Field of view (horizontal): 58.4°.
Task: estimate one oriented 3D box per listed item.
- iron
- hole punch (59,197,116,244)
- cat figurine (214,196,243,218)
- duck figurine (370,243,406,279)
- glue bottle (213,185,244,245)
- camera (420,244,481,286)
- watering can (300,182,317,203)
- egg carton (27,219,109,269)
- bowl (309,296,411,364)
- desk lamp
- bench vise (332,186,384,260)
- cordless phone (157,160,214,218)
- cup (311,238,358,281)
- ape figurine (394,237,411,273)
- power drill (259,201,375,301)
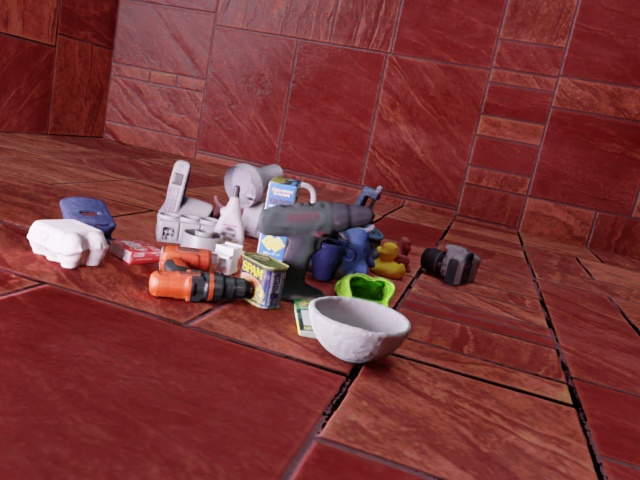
[{"bbox_3d":[0.013,0.005,1.427,0.257,0.141,0.119,14,11,14],"label":"iron"},{"bbox_3d":[-0.515,-0.043,1.274,0.100,0.091,0.109,21,15,41],"label":"hole punch"},{"bbox_3d":[-0.265,-0.099,1.731,0.127,0.118,0.067,12,11,3],"label":"cat figurine"},{"bbox_3d":[0.184,0.051,1.511,0.078,0.086,0.104,0,16,-44],"label":"duck figurine"},{"bbox_3d":[-0.214,-0.048,1.383,0.078,0.173,0.037,9,11,-11],"label":"glue bottle"},{"bbox_3d":[0.364,0.058,1.613,0.136,0.101,0.144,19,14,34],"label":"camera"},{"bbox_3d":[-0.067,-0.062,1.544,0.172,0.194,0.101,20,14,39],"label":"watering can"},{"bbox_3d":[-0.493,0.004,1.118,0.149,0.069,0.107,18,13,30],"label":"egg carton"},{"bbox_3d":[0.057,0.151,0.917,0.167,0.075,0.167,11,11,-2],"label":"bowl"},{"bbox_3d":[-0.181,-0.116,1.651,0.117,0.213,0.204,18,13,31],"label":"desk lamp"},{"bbox_3d":[0.092,-0.056,1.608,0.207,0.220,0.122,13,11,11],"label":"bench vise"},{"bbox_3d":[-0.357,-0.117,1.557,0.147,0.185,0.094,14,12,16],"label":"cordless phone"},{"bbox_3d":[0.028,0.051,1.334,0.117,0.095,0.092,16,12,23],"label":"cup"},{"bbox_3d":[0.232,0.037,1.614,0.076,0.092,0.078,16,12,22],"label":"ape figurine"},{"bbox_3d":[-0.016,0.019,1.157,0.230,0.208,0.075,9,11,-12],"label":"power drill"}]
